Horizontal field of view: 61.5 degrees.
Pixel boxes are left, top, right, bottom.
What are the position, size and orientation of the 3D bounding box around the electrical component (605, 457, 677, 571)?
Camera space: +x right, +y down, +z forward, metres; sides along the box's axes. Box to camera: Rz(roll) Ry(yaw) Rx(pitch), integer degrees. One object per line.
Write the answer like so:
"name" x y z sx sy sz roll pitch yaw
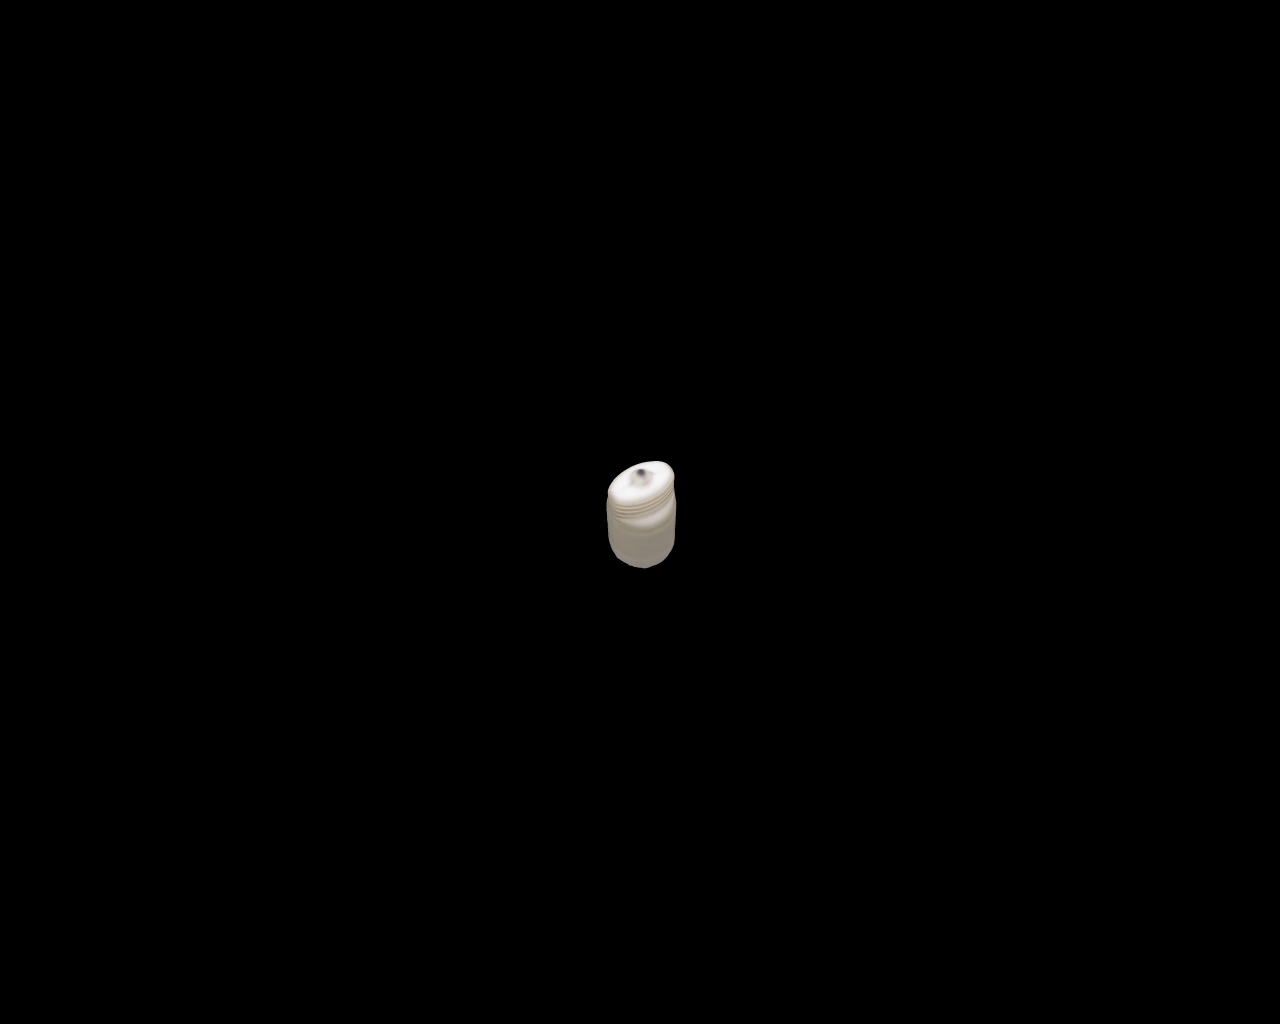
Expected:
"electrical component" 0.001 -0.003 0.650 0.043 0.043 0.080 0 -32 0
